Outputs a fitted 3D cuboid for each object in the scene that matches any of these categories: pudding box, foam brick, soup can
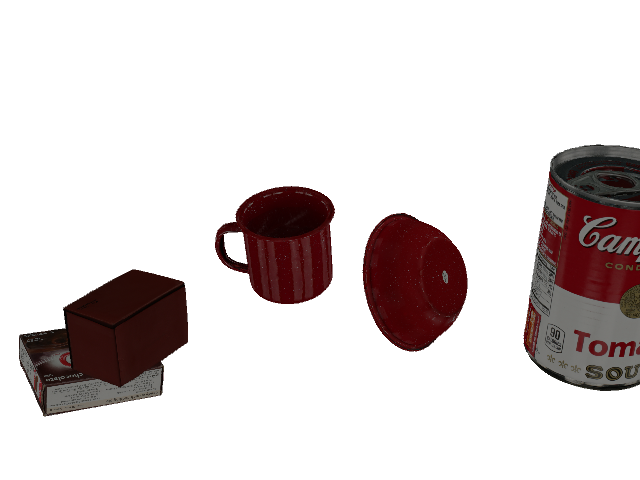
[{"bbox_3d":[-0.211,0.115,0.979,0.113,0.039,0.090,-9,28,-26],"label":"pudding box"},{"bbox_3d":[-0.142,0.062,0.788,0.053,0.051,0.078,14,29,32],"label":"foam brick"},{"bbox_3d":[0.138,0.013,0.520,0.068,0.102,0.068,2,27,-1],"label":"soup can"}]

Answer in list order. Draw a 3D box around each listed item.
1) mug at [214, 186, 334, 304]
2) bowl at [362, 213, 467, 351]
[{"bbox_3d":[-0.043,0.007,1.020,0.117,0.081,0.093,-2,35,3],"label":"mug"},{"bbox_3d":[0.120,0.045,1.220,0.055,0.162,0.161,-11,-7,41],"label":"bowl"}]
